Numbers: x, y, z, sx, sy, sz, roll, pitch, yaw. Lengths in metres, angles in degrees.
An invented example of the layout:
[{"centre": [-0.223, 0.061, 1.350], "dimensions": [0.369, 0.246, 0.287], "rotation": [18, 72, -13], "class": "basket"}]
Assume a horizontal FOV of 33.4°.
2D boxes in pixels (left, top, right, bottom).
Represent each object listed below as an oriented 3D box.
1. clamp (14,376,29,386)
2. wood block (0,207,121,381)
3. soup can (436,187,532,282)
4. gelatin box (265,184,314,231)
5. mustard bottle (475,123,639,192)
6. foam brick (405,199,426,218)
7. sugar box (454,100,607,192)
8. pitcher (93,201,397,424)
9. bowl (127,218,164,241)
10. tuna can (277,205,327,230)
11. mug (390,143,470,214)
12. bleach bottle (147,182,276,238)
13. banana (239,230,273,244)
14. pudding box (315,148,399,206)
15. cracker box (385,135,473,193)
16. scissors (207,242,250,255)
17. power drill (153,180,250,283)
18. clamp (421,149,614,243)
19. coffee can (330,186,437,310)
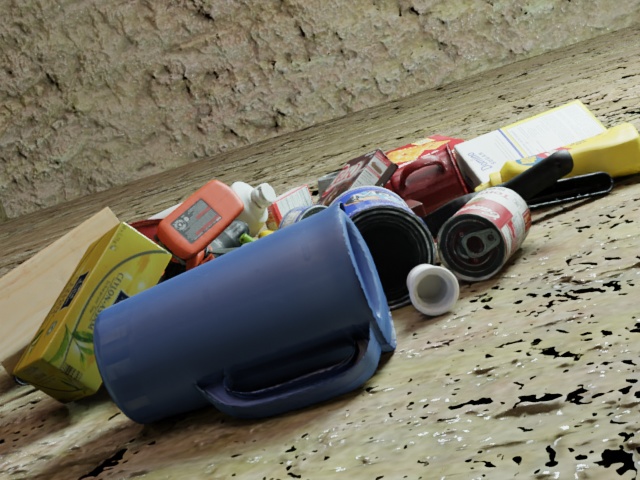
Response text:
[{"centre": [-0.261, 0.124, 1.212], "dimensions": [0.120, 0.039, 0.171], "rotation": [-7, 10, 31], "class": "clamp"}, {"centre": [-0.311, 0.065, 1.278], "dimensions": [0.206, 0.090, 0.091], "rotation": [-36, -14, -17], "class": "wood block"}, {"centre": [0.162, -0.008, 1.044], "dimensions": [0.069, 0.068, 0.102], "rotation": [-13, 11, 29], "class": "soup can"}, {"centre": [-0.039, -0.029, 1.490], "dimensions": [0.030, 0.073, 0.089], "rotation": [-14, 12, 37], "class": "gelatin box"}, {"centre": [0.273, -0.079, 1.231], "dimensions": [0.192, 0.058, 0.096], "rotation": [-18, 8, 12], "class": "mustard bottle"}, {"centre": [0.084, -0.008, 1.227], "dimensions": [0.078, 0.053, 0.051], "rotation": [-20, 11, -8], "class": "foam brick"}, {"centre": [0.266, -0.108, 1.332], "dimensions": [0.176, 0.048, 0.093], "rotation": [-22, 42, -4], "class": "sugar box"}, {"centre": [-0.063, 0.076, 0.903], "dimensions": [0.243, 0.145, 0.149], "rotation": [-21, -2, 9], "class": "pitcher"}, {"centre": [-0.210, 0.034, 1.407], "dimensions": [0.162, 0.055, 0.162], "rotation": [-7, -29, -4], "class": "bowl"}, {"centre": [-0.008, 0.002, 1.251], "dimensions": [0.085, 0.086, 0.034], "rotation": [-28, 15, -39], "class": "tuna can"}, {"centre": [0.132, -0.065, 1.294], "dimensions": [0.081, 0.093, 0.117], "rotation": [-23, -27, 10], "class": "mug"}, {"centre": [-0.165, -0.020, 1.477], "dimensions": [0.251, 0.102, 0.068], "rotation": [-28, 8, 33], "class": "bleach bottle"}, {"centre": [-0.056, 0.010, 1.355], "dimensions": [0.037, 0.069, 0.198], "rotation": [-48, -2, 2], "class": "banana"}, {"centre": [0.040, -0.061, 1.306], "dimensions": [0.090, 0.039, 0.114], "rotation": [-54, 14, -13], "class": "pudding box"}, {"centre": [0.132, -0.085, 1.471], "dimensions": [0.164, 0.072, 0.214], "rotation": [-21, 12, -7], "class": "cracker box"}, {"centre": [-0.055, 0.002, 1.110], "dimensions": [0.096, 0.016, 0.202], "rotation": [-33, 17, -12], "class": "scissors"}, {"centre": [-0.141, 0.006, 1.281], "dimensions": [0.184, 0.057, 0.188], "rotation": [-45, -11, -28], "class": "power drill"}, {"centre": [0.198, -0.043, 1.136], "dimensions": [0.210, 0.036, 0.164], "rotation": [-19, -16, 20], "class": "clamp"}, {"centre": [0.055, 0.005, 1.074], "dimensions": [0.103, 0.103, 0.140], "rotation": [-19, 11, 0], "class": "coffee can"}]
